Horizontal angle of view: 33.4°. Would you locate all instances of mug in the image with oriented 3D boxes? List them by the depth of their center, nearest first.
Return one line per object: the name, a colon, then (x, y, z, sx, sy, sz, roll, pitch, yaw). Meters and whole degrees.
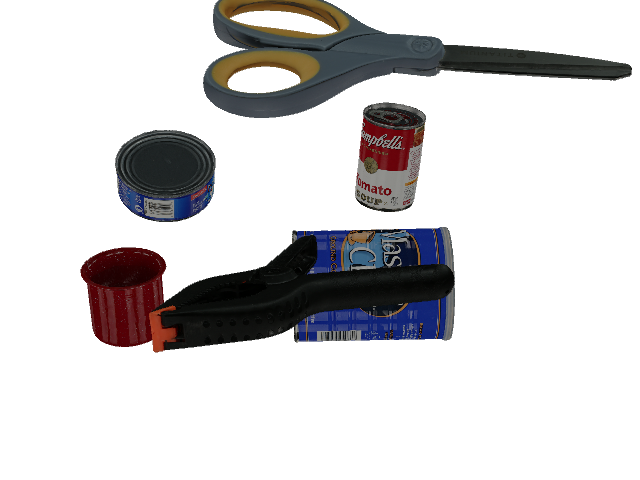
mug: (-0.225, 0.061, 1.196, 0.117, 0.081, 0.093, 24, 36, 37)

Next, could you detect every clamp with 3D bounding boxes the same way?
clamp: (-0.021, 0.038, 0.747, 0.165, 0.036, 0.209, 8, 19, 43)

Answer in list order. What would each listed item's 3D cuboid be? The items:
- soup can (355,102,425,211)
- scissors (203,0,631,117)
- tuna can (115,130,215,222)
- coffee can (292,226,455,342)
soup can: (0.075, -0.091, 1.165, 0.068, 0.102, 0.068, 4, 29, -3)
scissors: (0.033, -0.077, 0.495, 0.202, 0.016, 0.096, 17, 50, 18)
tuna can: (-0.134, -0.056, 0.927, 0.086, 0.086, 0.034, 0, -44, -7)
coffee can: (0.046, 0.040, 0.966, 0.140, 0.103, 0.103, -1, 0, 1)
